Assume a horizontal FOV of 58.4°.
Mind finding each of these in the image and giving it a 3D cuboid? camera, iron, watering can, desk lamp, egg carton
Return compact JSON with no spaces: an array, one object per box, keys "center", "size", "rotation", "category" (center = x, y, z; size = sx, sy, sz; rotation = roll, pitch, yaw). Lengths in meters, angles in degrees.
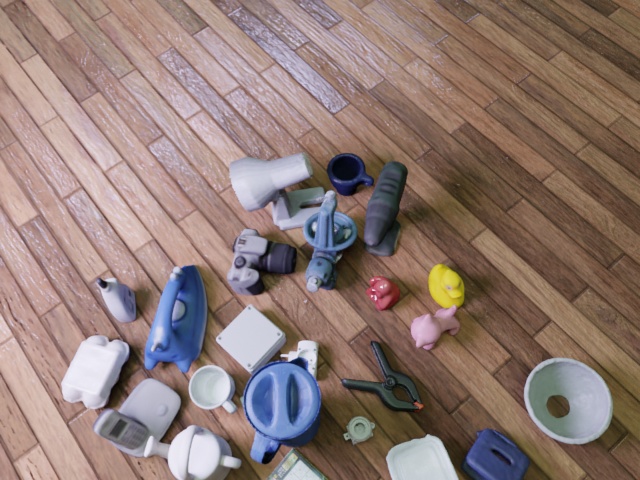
[{"center":[-0.127,0.048,1.294],"size":[0.136,0.101,0.143],"rotation":[8,64,7],"category":"camera"},{"center":[-0.313,0.146,1.233],"size":[0.118,0.141,0.258],"rotation":[3,64,5],"category":"iron"},{"center":[-0.239,0.405,1.072],"size":[0.173,0.194,0.101],"rotation":[-12,64,-3],"category":"watering can"},{"center":[-0.089,-0.118,1.311],"size":[0.203,0.214,0.118],"rotation":[-10,64,-2],"category":"desk lamp"},{"center":[-0.475,0.279,1.216],"size":[0.107,0.069,0.150],"rotation":[13,65,10],"category":"egg carton"}]

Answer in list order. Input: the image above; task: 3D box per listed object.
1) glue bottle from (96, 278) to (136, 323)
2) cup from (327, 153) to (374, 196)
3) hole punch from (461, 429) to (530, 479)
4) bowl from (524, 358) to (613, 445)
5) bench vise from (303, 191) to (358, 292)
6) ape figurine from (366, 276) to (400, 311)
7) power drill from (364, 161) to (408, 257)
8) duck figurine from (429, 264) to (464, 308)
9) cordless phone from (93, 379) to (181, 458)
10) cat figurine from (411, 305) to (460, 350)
[{"center":[-0.443,0.118,1.236],"size":[0.037,0.173,0.078],"rotation":[-10,63,-1],"category":"glue bottle"},{"center":[0.076,-0.144,1.382],"size":[0.117,0.095,0.092],"rotation":[24,67,14],"category":"cup"},{"center":[0.335,0.421,1.091],"size":[0.108,0.091,0.101],"rotation":[35,70,18],"category":"hole punch"},{"center":[0.484,0.324,1.140],"size":[0.167,0.075,0.167],"rotation":[-1,64,3],"category":"bowl"},{"center":[0.023,0.004,1.241],"size":[0.121,0.220,0.207],"rotation":[-3,64,2],"category":"bench vise"},{"center":[0.139,0.111,1.254],"size":[0.076,0.092,0.078],"rotation":[4,64,5],"category":"ape figurine"},{"center":[0.141,-0.049,1.268],"size":[0.075,0.208,0.230],"rotation":[13,65,10],"category":"power drill"},{"center":[0.282,0.093,1.259],"size":[0.077,0.086,0.104],"rotation":[-18,64,-6],"category":"duck figurine"},{"center":[-0.359,0.337,1.116],"size":[0.094,0.185,0.148],"rotation":[24,67,14],"category":"cordless phone"},{"center":[0.238,0.179,1.201],"size":[0.128,0.118,0.067],"rotation":[-32,66,-12],"category":"cat figurine"}]
